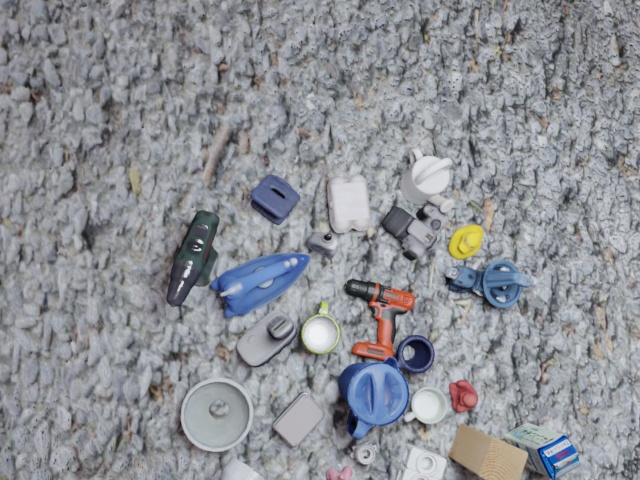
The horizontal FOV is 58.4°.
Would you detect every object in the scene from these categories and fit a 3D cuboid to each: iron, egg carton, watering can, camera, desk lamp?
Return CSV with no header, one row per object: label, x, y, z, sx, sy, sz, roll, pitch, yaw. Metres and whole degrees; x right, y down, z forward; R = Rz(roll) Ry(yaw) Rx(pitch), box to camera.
iron,-0.130,0.087,1.378,0.258,0.141,0.118,-27,85,-10
egg carton,0.073,-0.092,1.469,0.107,0.069,0.150,-6,82,-8
watering can,0.279,-0.154,1.440,0.173,0.194,0.101,42,79,1
camera,0.238,-0.040,1.464,0.137,0.100,0.143,37,79,0
desk lamp,-0.200,0.575,1.253,0.118,0.213,0.203,39,79,1

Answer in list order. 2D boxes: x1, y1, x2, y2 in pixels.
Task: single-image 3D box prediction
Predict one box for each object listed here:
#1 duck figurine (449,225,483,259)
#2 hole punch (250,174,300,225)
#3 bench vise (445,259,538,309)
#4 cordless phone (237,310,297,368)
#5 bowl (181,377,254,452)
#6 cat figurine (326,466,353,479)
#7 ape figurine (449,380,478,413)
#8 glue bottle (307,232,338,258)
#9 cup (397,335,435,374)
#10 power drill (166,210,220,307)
duck figurine,0.388,0.000,1.483,0.077,0.086,0.105,45,79,2
hole punch,-0.113,-0.108,1.438,0.108,0.091,0.101,36,79,0
bench vise,0.419,0.109,1.401,0.207,0.219,0.121,-5,81,-7
cordless phone,-0.121,0.231,1.333,0.148,0.185,0.094,-43,87,-11
bowl,-0.239,0.406,1.347,0.167,0.074,0.167,1,81,-7
cat figurine,0.060,0.602,1.329,0.067,0.117,0.128,-10,82,-8
ape figurine,0.360,0.390,1.413,0.076,0.092,0.078,30,79,-1
glue bottle,0.013,0.005,1.393,0.078,0.173,0.037,29,79,-1
cup,0.216,0.288,1.411,0.118,0.095,0.091,-31,85,-11
power drill,-0.290,0.051,1.331,0.075,0.208,0.230,17,79,-3
